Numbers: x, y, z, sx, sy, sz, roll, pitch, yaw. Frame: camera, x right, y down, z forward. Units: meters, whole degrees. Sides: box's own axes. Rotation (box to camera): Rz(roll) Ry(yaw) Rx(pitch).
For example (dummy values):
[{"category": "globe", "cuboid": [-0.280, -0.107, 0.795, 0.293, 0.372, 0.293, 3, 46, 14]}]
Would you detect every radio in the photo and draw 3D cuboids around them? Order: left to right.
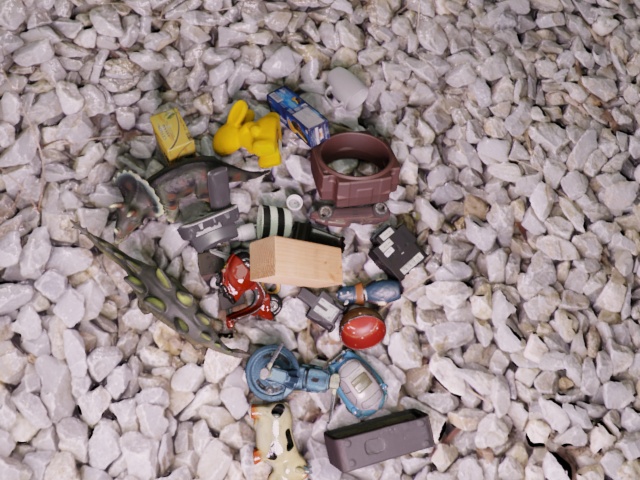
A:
[{"category": "radio", "cuboid": [0.132, 0.441, 1.195, 0.230, 0.131, 0.073, -12, 80, -11]}]

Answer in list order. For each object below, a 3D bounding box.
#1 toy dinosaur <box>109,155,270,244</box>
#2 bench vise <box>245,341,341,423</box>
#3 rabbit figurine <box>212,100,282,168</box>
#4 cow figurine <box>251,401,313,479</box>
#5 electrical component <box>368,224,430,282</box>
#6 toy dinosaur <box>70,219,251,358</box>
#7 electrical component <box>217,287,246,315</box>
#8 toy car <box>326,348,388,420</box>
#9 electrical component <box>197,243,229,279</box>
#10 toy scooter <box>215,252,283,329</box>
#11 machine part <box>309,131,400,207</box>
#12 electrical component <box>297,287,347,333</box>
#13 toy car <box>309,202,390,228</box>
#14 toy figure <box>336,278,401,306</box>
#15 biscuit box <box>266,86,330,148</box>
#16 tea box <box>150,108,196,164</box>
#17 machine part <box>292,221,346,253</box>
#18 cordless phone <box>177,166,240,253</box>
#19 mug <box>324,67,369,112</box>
[{"category": "toy dinosaur", "cuboid": [-0.306, -0.133, 1.246, 0.405, 0.192, 0.131, -26, 83, -13]}, {"category": "bench vise", "cuboid": [-0.069, 0.295, 1.158, 0.224, 0.240, 0.129, 18, 77, 13]}, {"category": "rabbit figurine", "cuboid": [-0.186, -0.263, 1.339, 0.173, 0.122, 0.162, -6, 83, 9]}, {"category": "cow figurine", "cuboid": [-0.086, 0.457, 1.187, 0.127, 0.085, 0.195, -6, 76, -4]}, {"category": "electrical component", "cuboid": [0.190, 0.027, 1.348, 0.115, 0.058, 0.134, -37, 84, -18]}, {"category": "toy dinosaur", "cuboid": [-0.345, 0.118, 1.173, 0.471, 0.198, 0.105, 36, 71, 0]}, {"category": "electrical component", "cuboid": [-0.208, 0.138, 1.276, 0.063, 0.021, 0.094, -15, 84, -11]}, {"category": "toy car", "cuboid": [0.092, 0.329, 1.234, 0.109, 0.103, 0.161, -34, 85, -16]}, {"category": "electrical component", "cuboid": [-0.253, 0.048, 1.282, 0.078, 0.045, 0.102, -3, 77, -11]}, {"category": "toy scooter", "cuboid": [-0.179, 0.125, 1.229, 0.135, 0.075, 0.183, -36, 106, -17]}, {"category": "machine part", "cuboid": [0.084, -0.181, 1.328, 0.201, 0.087, 0.202, -7, 46, -10]}, {"category": "electrical component", "cuboid": [-0.003, 0.162, 1.290, 0.119, 0.047, 0.075, 31, 73, 0]}, {"category": "toy car", "cuboid": [0.075, -0.057, 1.335, 0.202, 0.089, 0.053, -4, 80, -9]}, {"category": "toy figure", "cuboid": [0.118, 0.130, 1.304, 0.155, 0.057, 0.064, -7, 36, 8]}, {"category": "biscuit box", "cuboid": [-0.057, -0.312, 1.351, 0.059, 0.062, 0.203, -31, 52, -16]}, {"category": "tea box", "cuboid": [-0.344, -0.227, 1.275, 0.068, 0.169, 0.098, -26, 80, -15]}, {"category": "machine part", "cuboid": [-0.003, -0.004, 1.328, 0.139, 0.039, 0.084, 16, 45, -5]}, {"category": "cordless phone", "cuboid": [-0.257, -0.075, 1.220, 0.146, 0.184, 0.089, -24, 52, -24]}, {"category": "mug", "cuboid": [0.058, -0.400, 1.431, 0.109, 0.080, 0.107, -35, 72, -10]}]
